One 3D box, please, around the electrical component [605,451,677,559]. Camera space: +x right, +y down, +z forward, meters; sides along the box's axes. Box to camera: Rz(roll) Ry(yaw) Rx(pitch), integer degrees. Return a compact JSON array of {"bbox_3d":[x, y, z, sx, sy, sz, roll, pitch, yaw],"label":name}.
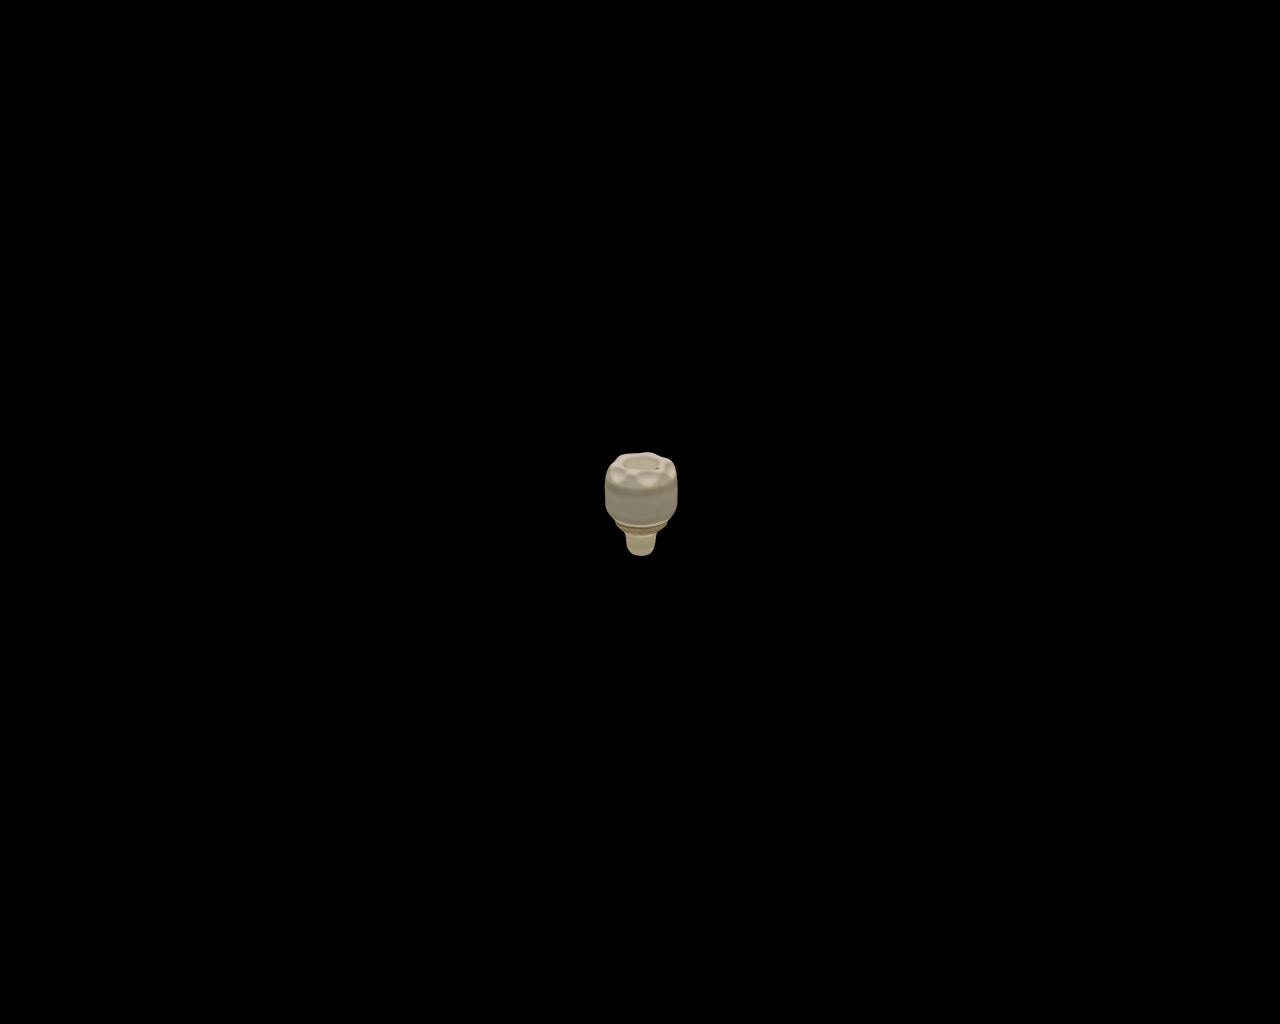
[{"bbox_3d":[0.001,-0.003,0.650,0.043,0.062,0.043,0,24,0],"label":"electrical component"}]
